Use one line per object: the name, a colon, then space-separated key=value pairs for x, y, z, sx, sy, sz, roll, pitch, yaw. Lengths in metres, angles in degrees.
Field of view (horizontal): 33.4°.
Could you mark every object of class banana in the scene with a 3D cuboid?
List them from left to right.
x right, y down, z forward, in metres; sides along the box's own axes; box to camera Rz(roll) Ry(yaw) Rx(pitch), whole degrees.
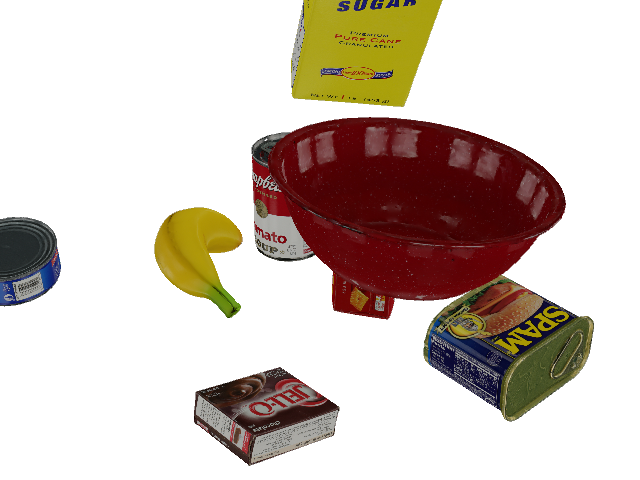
banana: x=-0.091 y=0.007 z=0.797 sx=0.037 sy=0.069 sz=0.198 roll=-39 pitch=14 yaw=9

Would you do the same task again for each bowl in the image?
bowl: x=0.049 y=-0.013 z=0.588 sx=0.162 sy=0.055 sz=0.162 roll=6 pitch=27 yaw=-3

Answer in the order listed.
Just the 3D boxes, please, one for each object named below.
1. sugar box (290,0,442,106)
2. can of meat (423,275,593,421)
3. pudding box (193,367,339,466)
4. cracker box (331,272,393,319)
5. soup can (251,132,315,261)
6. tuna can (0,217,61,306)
sugar box: x=0.035 y=-0.168 z=0.769 sx=0.093 sy=0.048 sz=0.176 roll=3 pitch=-29 yaw=-8
can of meat: x=0.141 y=0.077 z=0.806 sx=0.101 sy=0.057 sz=0.084 roll=-27 pitch=41 yaw=-33
pudding box: x=-0.052 y=0.168 z=1.031 sx=0.113 sy=0.039 sz=0.090 roll=-13 pitch=29 yaw=-42
cracker box: x=0.064 y=-0.032 z=1.219 sx=0.072 sy=0.164 sz=0.213 roll=6 pitch=23 yaw=9
soup can: x=-0.029 y=-0.040 z=0.994 sx=0.068 sy=0.102 sz=0.068 roll=0 pitch=33 yaw=0
tuna can: x=-0.273 y=0.019 z=0.939 sx=0.086 sy=0.034 sz=0.086 roll=0 pitch=39 yaw=0
